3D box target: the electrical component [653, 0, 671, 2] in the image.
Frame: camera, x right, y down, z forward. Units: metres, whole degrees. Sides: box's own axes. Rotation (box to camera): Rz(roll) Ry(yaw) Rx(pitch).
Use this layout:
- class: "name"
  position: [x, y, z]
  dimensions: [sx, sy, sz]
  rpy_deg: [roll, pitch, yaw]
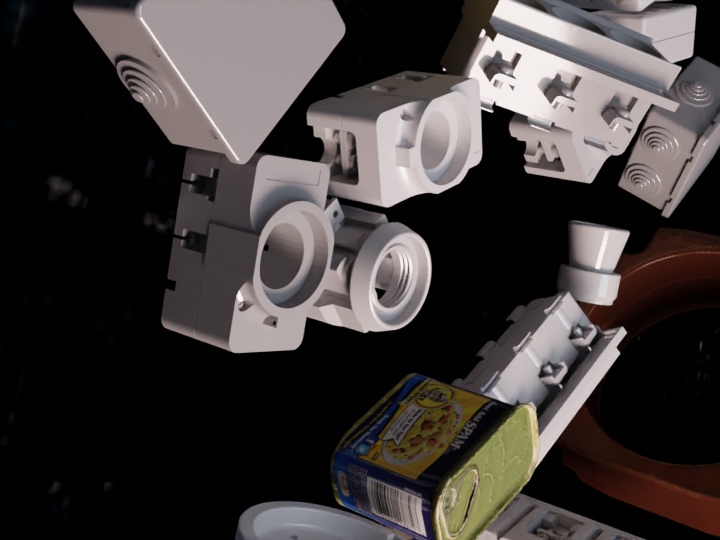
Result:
- class: "electrical component"
  position: [0.196, -0.235, 0.749]
  dimensions: [0.099, 0.064, 0.099]
  rpy_deg: [-31, 125, -59]

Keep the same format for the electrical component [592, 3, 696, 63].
- class: "electrical component"
  position: [0.201, -0.150, 0.777]
  dimensions: [0.083, 0.047, 0.075]
  rpy_deg: [-23, 119, -45]

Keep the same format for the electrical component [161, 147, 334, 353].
- class: "electrical component"
  position: [-0.051, -0.010, 0.504]
  dimensions: [0.050, 0.056, 0.089]
  rpy_deg: [2, 100, -51]

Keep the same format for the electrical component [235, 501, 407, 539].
- class: "electrical component"
  position: [-0.020, 0.172, 0.564]
  dimensions: [0.108, 0.108, 0.060]
  rpy_deg: [7, 102, -52]

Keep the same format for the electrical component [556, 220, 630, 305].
- class: "electrical component"
  position: [0.170, -0.006, 0.786]
  dimensions: [0.045, 0.045, 0.055]
  rpy_deg: [2, 100, -51]

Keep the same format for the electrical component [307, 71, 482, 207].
- class: "electrical component"
  position: [0.024, -0.072, 0.576]
  dimensions: [0.089, 0.056, 0.050]
  rpy_deg: [-28, 122, -43]

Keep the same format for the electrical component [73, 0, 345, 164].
- class: "electrical component"
  position: [-0.063, -0.108, 0.462]
  dimensions: [0.099, 0.048, 0.099]
  rpy_deg: [-56, 138, -23]

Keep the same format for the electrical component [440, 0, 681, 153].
- class: "electrical component"
  position: [0.114, -0.119, 0.627]
  dimensions: [0.121, 0.078, 0.063]
  rpy_deg: [15, 120, -21]

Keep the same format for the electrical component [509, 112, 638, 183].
- class: "electrical component"
  position: [0.150, -0.107, 0.721]
  dimensions: [0.089, 0.056, 0.050]
  rpy_deg: [-55, 138, -24]

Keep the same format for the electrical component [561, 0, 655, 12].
- class: "electrical component"
  position: [0.154, -0.199, 0.674]
  dimensions: [0.076, 0.083, 0.047]
  rpy_deg: [-39, 129, -38]

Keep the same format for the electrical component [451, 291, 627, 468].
- class: "electrical component"
  position: [0.113, 0.074, 0.721]
  dimensions: [0.121, 0.079, 0.063]
  rpy_deg: [-44, 103, -33]

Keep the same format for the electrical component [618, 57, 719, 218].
- class: "electrical component"
  position: [0.247, -0.103, 0.824]
  dimensions: [0.099, 0.048, 0.099]
  rpy_deg: [-46, 160, -32]

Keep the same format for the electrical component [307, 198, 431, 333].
- class: "electrical component"
  position: [0.000, 0.000, 0.569]
  dimensions: [0.058, 0.057, 0.078]
  rpy_deg: [-50, 135, -29]

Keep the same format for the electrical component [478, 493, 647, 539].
- class: "electrical component"
  position: [0.124, 0.212, 0.715]
  dimensions: [0.062, 0.150, 0.089]
  rpy_deg: [-25, 120, -46]
